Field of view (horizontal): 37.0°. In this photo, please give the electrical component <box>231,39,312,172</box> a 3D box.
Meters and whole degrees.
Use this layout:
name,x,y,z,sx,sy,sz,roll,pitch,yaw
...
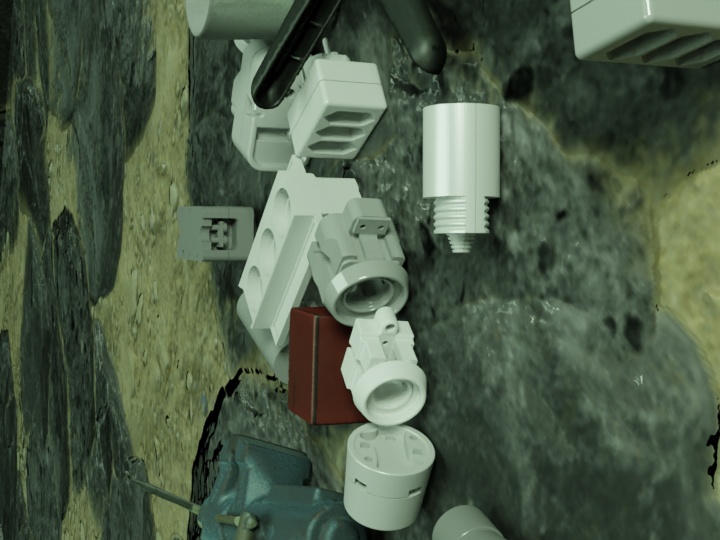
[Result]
name,x,y,z,sx,sy,sz,roll,pitch,yaw
electrical component,-0.068,-0.133,0.863,0.059,0.054,0.095,-130,45,-54

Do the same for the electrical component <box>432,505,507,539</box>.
name,x,y,z,sx,sy,sz,roll,pitch,yaw
electrical component,0.067,0.158,0.590,0.065,0.044,0.044,-139,53,-65

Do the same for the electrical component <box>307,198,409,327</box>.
name,x,y,z,sx,sy,sz,roll,pitch,yaw
electrical component,0.000,0.000,0.713,0.078,0.058,0.057,114,149,-42

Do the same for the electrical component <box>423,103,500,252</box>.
name,x,y,z,sx,sy,sz,roll,pitch,yaw
electrical component,0.057,-0.050,0.603,0.043,0.043,0.081,-178,88,-65

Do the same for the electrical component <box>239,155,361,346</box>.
name,x,y,z,sx,sy,sz,roll,pitch,yaw
electrical component,-0.041,-0.013,0.794,0.121,0.063,0.078,114,145,-43

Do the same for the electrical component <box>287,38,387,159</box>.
name,x,y,z,sx,sy,sz,roll,pitch,yaw
electrical component,-0.021,-0.129,0.767,0.065,0.047,0.076,127,136,-53

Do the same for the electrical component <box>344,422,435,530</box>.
name,x,y,z,sx,sy,sz,roll,pitch,yaw
electrical component,0.017,0.131,0.683,0.055,0.055,0.047,-129,41,-54

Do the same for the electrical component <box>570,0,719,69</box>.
name,x,y,z,sx,sy,sz,roll,pitch,yaw
electrical component,0.123,-0.126,0.431,0.047,0.066,0.076,162,106,-64

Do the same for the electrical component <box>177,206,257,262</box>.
name,x,y,z,sx,sy,sz,roll,pitch,yaw
electrical component,-0.131,-0.034,0.999,0.089,0.056,0.050,-173,83,-65

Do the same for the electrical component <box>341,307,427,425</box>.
name,x,y,z,sx,sy,sz,roll,pitch,yaw
electrical component,0.016,0.067,0.695,0.055,0.048,0.066,-111,31,-52

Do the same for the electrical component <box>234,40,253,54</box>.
name,x,y,z,sx,sy,sz,roll,pitch,yaw
electrical component,-0.075,-0.206,0.888,0.055,0.048,0.066,-57,40,39
